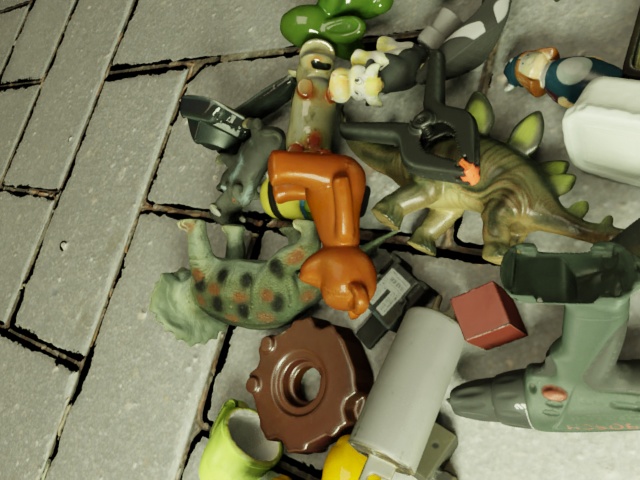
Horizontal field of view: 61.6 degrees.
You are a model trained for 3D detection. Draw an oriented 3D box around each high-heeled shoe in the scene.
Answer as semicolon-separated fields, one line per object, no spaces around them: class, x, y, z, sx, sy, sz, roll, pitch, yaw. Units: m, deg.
high-heeled shoe;0.207;-0.326;0.733;0.249;0.086;0.145;-32;74;0

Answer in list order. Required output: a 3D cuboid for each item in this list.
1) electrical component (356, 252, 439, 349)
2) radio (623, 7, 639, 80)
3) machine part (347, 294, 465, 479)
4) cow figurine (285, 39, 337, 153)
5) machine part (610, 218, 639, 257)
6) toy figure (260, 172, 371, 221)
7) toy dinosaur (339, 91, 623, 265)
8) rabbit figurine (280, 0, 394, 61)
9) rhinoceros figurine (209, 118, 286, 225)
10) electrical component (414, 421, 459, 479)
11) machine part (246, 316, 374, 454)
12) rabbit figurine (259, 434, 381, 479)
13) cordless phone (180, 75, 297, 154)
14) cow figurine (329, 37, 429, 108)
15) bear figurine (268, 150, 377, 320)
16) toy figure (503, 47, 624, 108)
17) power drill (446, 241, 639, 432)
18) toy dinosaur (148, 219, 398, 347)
electrical component;0.085;0.084;0.691;0.119;0.047;0.075;-46;52;9
radio;0.423;-0.255;0.572;0.131;0.073;0.229;13;80;38
machine part;0.099;0.163;0.598;0.079;0.079;0.243;10;59;37
cow figurine;-0.010;-0.212;0.837;0.127;0.085;0.194;-143;58;-78
machine part;0.316;0.002;0.504;0.139;0.039;0.084;-24;89;-9
toy figure;-0.015;-0.064;0.799;0.180;0.082;0.089;18;80;36
toy dinosaur;0.163;-0.081;0.674;0.472;0.105;0.198;25;80;39
rabbit figurine;0.023;-0.362;0.872;0.170;0.121;0.159;-37;75;-1
rhinoceros figurine;-0.119;-0.108;0.888;0.190;0.073;0.112;-53;48;18
electrical component;0.114;0.244;0.611;0.102;0.045;0.078;17;54;36
machine part;-0.015;0.190;0.712;0.179;0.056;0.179;-13;66;29
rabbit figurine;0.006;0.307;0.617;0.173;0.121;0.163;-44;54;-8
cordless phone;-0.124;-0.227;0.899;0.184;0.146;0.089;-29;68;22
cow figurine;0.090;-0.229;0.754;0.098;0.068;0.167;21;44;32
bear figurine;0.003;-0.002;0.657;0.132;0.120;0.195;1;81;0
toy figure;0.291;-0.201;0.657;0.064;0.057;0.155;-39;46;-20
power drill;0.218;0.105;0.502;0.232;0.207;0.086;-3;29;26
toy dinosaur;-0.093;0.066;0.785;0.405;0.131;0.192;2;88;26
